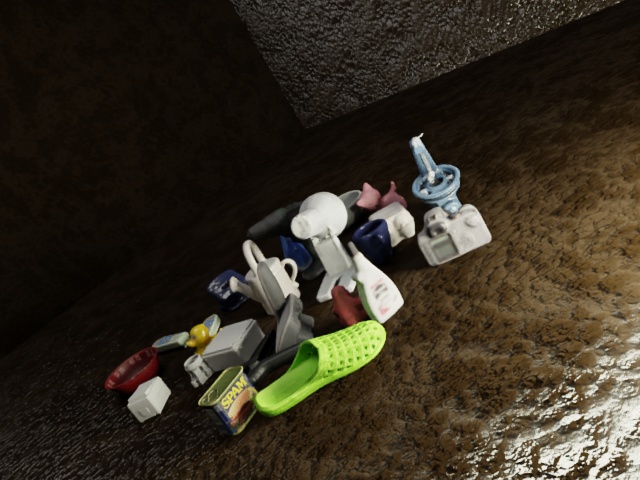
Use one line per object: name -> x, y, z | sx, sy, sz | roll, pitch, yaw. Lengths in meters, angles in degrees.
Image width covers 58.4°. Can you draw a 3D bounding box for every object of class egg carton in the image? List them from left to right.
egg carton -> 0.183, -0.040, 1.469 | 0.107, 0.069, 0.150 | -30, 18, 5

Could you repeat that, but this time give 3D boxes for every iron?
iron -> -0.077, -0.007, 1.689 | 0.118, 0.142, 0.258 | -30, 18, 3

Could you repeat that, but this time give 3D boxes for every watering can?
watering can -> -0.146, 0.091, 1.451 | 0.173, 0.194, 0.100 | -34, 18, -7

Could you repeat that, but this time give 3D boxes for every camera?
camera -> 0.278, -0.032, 1.238 | 0.143, 0.101, 0.137 | -26, 18, 18

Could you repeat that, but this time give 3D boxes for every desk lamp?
desk lamp -> 0.013, 0.005, 1.387 | 0.117, 0.214, 0.203 | -24, 19, 23

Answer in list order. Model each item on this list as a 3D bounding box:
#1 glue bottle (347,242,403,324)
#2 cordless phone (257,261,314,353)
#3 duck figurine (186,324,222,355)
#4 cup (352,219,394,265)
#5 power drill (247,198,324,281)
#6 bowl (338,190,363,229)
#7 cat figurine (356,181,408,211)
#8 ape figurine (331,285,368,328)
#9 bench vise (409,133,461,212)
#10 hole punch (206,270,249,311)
glue bottle -> 0.096, 0.076, 1.122 | 0.078, 0.173, 0.037 | -41, 20, -27
cordless phone -> -0.094, 0.144, 1.234 | 0.094, 0.185, 0.147 | -30, 18, 5
duck figurine -> -0.284, 0.248, 1.431 | 0.105, 0.086, 0.077 | -35, 18, -12
cup -> 0.140, 0.012, 1.356 | 0.092, 0.095, 0.117 | -34, 18, -9
power drill -> -0.054, -0.001, 1.523 | 0.230, 0.209, 0.075 | -38, 19, -19
bowl -> 0.069, -0.078, 1.752 | 0.167, 0.075, 0.167 | -28, 18, 10
cat figurine -> 0.167, -0.116, 1.620 | 0.128, 0.118, 0.067 | -30, 18, 3
ape figurine -> 0.055, 0.132, 1.175 | 0.077, 0.092, 0.076 | -21, 20, 30
bench vise -> 0.261, -0.162, 1.419 | 0.121, 0.220, 0.207 | -34, 18, -8
hole punch -> -0.258, 0.142, 1.667 | 0.109, 0.091, 0.100 | -42, 21, -31
